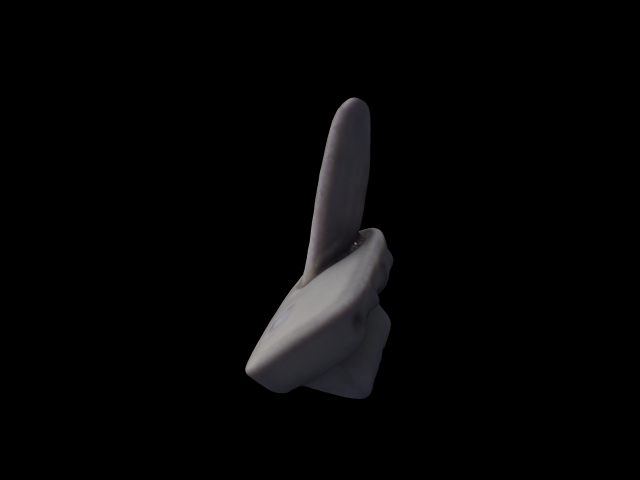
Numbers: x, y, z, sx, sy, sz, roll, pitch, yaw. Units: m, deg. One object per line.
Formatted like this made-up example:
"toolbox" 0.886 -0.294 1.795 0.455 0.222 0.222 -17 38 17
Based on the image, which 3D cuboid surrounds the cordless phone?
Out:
"cordless phone" 0.004 0.001 0.400 0.094 0.185 0.147 4 24 10
